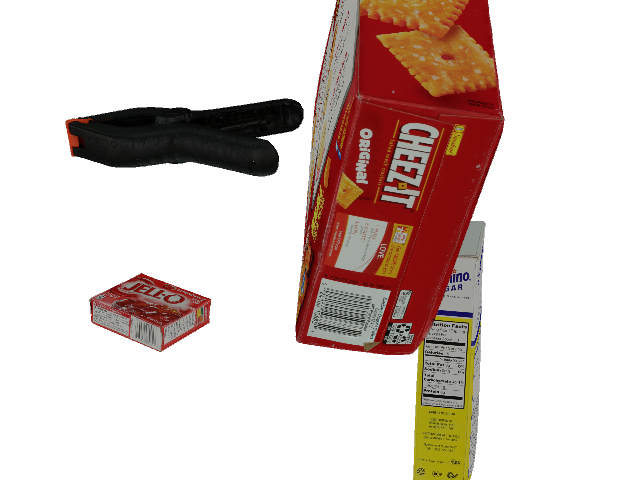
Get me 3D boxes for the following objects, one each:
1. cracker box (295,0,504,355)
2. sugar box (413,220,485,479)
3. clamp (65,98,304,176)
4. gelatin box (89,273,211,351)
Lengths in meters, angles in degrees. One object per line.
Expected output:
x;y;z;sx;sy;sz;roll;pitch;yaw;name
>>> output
0.038;-0.072;0.561;0.072;0.213;0.164;9;-45;-5;cracker box
0.094;0.080;0.780;0.048;0.176;0.093;1;16;11;sugar box
-0.095;-0.079;0.772;0.172;0.039;0.120;6;19;16;clamp
-0.160;0.065;1.003;0.089;0.030;0.073;19;27;28;gelatin box
